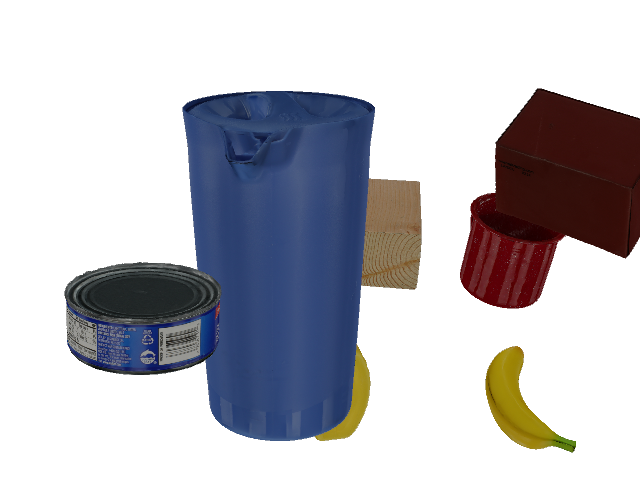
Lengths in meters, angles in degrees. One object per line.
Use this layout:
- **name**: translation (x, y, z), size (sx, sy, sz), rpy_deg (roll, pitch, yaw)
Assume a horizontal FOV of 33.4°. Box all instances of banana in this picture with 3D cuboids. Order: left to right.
- **banana**: translation (0.217, 0.175, 1.182), size (0.069, 0.037, 0.198), rpy_deg (11, 25, -14)

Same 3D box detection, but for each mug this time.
- **mug**: translation (0.176, 0.005, 1.034), size (0.093, 0.081, 0.117), rpy_deg (-6, 35, -24)

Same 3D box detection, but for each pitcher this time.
- **pitcher**: translation (-0.026, 0.013, 0.783), size (0.149, 0.243, 0.145), rpy_deg (-10, 21, -29)

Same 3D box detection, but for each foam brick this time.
- **foam brick**: translation (0.138, -0.037, 0.564), size (0.078, 0.053, 0.051), rpy_deg (24, 55, 28)

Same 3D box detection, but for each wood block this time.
- **wood block**: translation (0.105, -0.014, 1.618), size (0.091, 0.090, 0.206), rpy_deg (4, 25, 2)

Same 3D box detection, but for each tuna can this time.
- **tuna can**: translation (-0.098, 0.042, 0.594), size (0.086, 0.034, 0.086), rpy_deg (3, 19, -1)

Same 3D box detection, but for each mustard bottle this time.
- **mustard bottle**: translation (-0.011, 0.096, 1.006), size (0.058, 0.096, 0.192), rpy_deg (-5, 28, -17)
